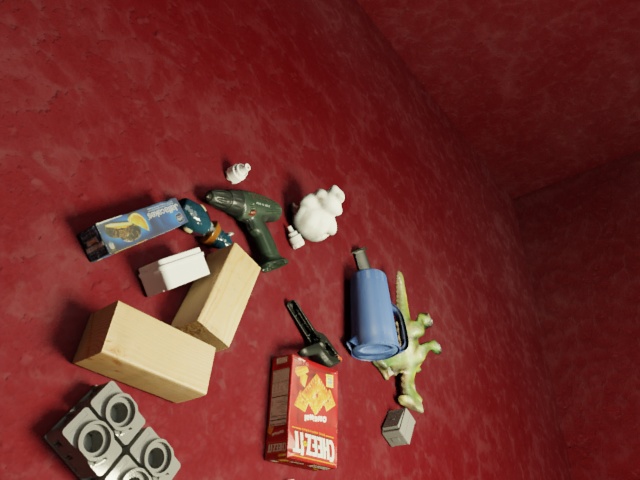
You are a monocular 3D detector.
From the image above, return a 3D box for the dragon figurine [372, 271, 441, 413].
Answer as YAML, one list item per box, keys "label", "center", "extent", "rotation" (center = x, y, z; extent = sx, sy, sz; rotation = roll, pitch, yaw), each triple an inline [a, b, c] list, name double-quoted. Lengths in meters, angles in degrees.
- label: "dragon figurine"
  center: [0.237, 0.306, 1.547]
  extent: [0.244, 0.120, 0.414]
  rotation: [-7, 74, -48]

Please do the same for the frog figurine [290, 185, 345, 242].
- label: "frog figurine"
  center: [0.004, -0.071, 1.401]
  extent: [0.136, 0.158, 0.125]
  rotation: [55, 35, -16]
